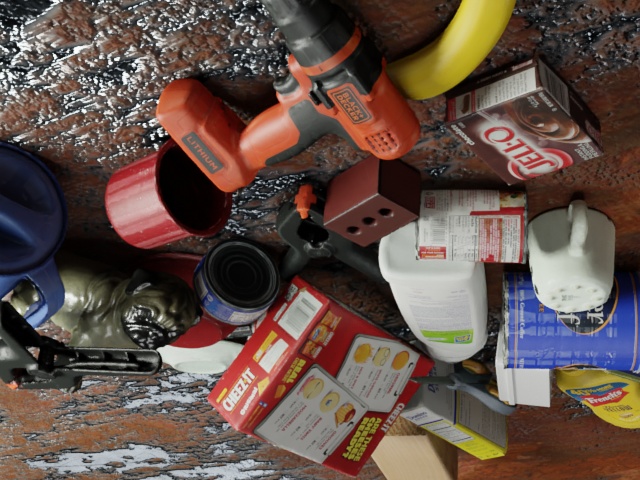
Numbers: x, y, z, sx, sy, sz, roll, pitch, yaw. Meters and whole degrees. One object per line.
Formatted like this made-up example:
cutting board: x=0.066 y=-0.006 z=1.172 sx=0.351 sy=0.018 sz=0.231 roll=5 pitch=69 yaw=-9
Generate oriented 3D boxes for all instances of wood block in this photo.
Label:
wood block: x=0.119 y=0.255 z=1.405 sx=0.091 sy=0.090 sz=0.206 roll=-5 pitch=147 yaw=16

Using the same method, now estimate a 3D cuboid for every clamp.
clamp: x=-0.270 y=0.109 z=1.022 sx=0.164 sy=0.036 sz=0.210 roll=27 pitch=151 yaw=-32
clamp: x=-0.007 y=0.001 z=1.063 sx=0.120 sy=0.039 sz=0.171 roll=-10 pitch=146 yaw=17

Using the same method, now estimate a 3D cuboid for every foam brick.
foam brick: x=0.047 y=-0.037 z=0.978 sx=0.053 sy=0.051 sz=0.078 roll=26 pitch=143 yaw=-30

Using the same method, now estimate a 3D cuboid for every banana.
banana: x=0.099 y=-0.156 z=0.793 sx=0.069 sy=0.037 sz=0.198 roll=19 pitch=146 yaw=-22

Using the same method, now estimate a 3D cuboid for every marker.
marker: x=-0.119 y=0.108 z=1.268 sx=0.121 sy=0.020 sz=0.020 roll=-7 pitch=146 yaw=20

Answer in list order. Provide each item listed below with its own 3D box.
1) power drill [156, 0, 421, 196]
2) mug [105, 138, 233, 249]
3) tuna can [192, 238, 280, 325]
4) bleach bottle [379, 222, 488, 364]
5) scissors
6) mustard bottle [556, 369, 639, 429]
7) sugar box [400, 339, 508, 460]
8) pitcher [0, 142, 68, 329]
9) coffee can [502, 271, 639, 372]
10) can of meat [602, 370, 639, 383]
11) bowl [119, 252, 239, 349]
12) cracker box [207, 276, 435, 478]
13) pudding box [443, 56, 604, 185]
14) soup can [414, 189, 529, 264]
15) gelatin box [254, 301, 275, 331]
power drill: x=-0.038 y=-0.117 z=0.840 sx=0.188 sy=0.057 sz=0.184 roll=-16 pitch=127 yaw=36
mug: x=-0.133 y=-0.041 z=0.977 sx=0.082 sy=0.093 sz=0.117 roll=-17 pitch=179 yaw=39
tuna can: x=-0.085 y=0.042 z=1.092 sx=0.086 sy=0.086 sz=0.034 roll=16 pitch=145 yaw=-18
bleach bottle: x=0.126 y=0.070 z=1.133 sx=0.103 sy=0.068 sz=0.251 roll=2 pitch=151 yaw=11
scissors: x=0.169 y=0.173 z=1.214 sx=0.016 sy=0.096 sz=0.201 roll=-55 pitch=162 yaw=17
mustard bottle: x=0.335 y=0.164 z=1.258 sx=0.096 sy=0.058 sz=0.191 roll=-16 pitch=143 yaw=41
sugar box: x=0.162 y=0.196 z=1.300 sx=0.048 sy=0.093 sz=0.176 roll=-25 pitch=137 yaw=38
pitcher: x=-0.343 y=0.021 z=1.048 sx=0.144 sy=0.149 sz=0.243 roll=12 pitch=152 yaw=-29
coffee can: x=0.259 y=0.083 z=1.093 sx=0.140 sy=0.103 sz=0.103 roll=0 pitch=148 yaw=8
can of meat: x=0.367 y=0.114 z=1.174 sx=0.102 sy=0.057 sz=0.084 roll=18 pitch=144 yaw=-21
bowl: x=-0.151 y=0.077 z=1.188 sx=0.162 sy=0.055 sz=0.162 roll=4 pitch=148 yaw=2
cracker box: x=0.006 y=0.151 z=1.155 sx=0.213 sy=0.164 sz=0.072 roll=33 pitch=-177 yaw=-46
pudding box: x=0.168 y=-0.095 z=0.879 sx=0.090 sy=0.039 sz=0.113 roll=-19 pitch=141 yaw=33
soup can: x=0.140 y=-0.013 z=0.990 sx=0.102 sy=0.068 sz=0.068 roll=1 pitch=148 yaw=7
gelatin box: x=-0.033 y=0.117 z=1.218 sx=0.089 sy=0.073 sz=0.030 roll=24 pitch=143 yaw=-28
